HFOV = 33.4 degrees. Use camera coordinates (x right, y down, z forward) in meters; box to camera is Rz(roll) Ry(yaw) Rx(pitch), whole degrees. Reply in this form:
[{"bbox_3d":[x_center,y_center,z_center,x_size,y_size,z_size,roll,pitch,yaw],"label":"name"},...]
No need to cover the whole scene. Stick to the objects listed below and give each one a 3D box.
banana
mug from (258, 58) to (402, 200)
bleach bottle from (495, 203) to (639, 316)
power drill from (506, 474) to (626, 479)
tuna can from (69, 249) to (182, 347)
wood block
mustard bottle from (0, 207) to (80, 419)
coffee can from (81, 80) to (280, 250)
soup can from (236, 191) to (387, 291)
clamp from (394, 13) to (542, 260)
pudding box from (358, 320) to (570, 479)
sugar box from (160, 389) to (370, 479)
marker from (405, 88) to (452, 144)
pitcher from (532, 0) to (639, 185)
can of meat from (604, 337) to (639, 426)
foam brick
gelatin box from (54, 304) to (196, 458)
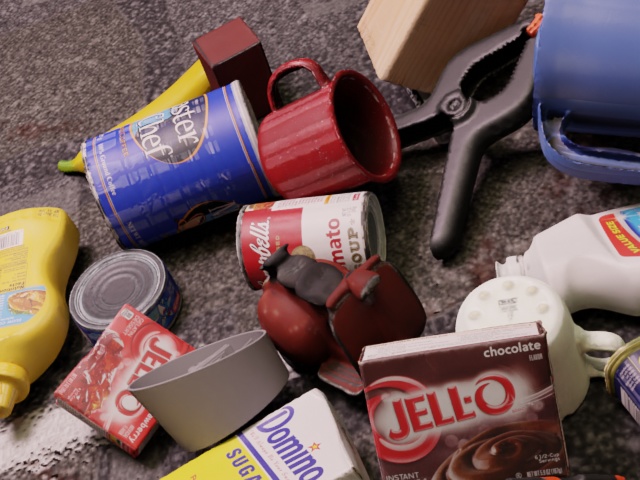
[{"bbox_3d":[-0.158,-0.118,1.011,0.197,0.037,0.070,-36,46,-14],"label":"banana"},{"bbox_3d":[-0.001,-0.086,0.837,0.082,0.117,0.093,-21,18,33],"label":"mug"},{"bbox_3d":[0.245,0.013,0.715,0.251,0.068,0.102,-10,39,15],"label":"bleach bottle"},{"bbox_3d":[0.145,0.205,0.534,0.184,0.057,0.187,5,48,-17],"label":"power drill"},{"bbox_3d":[-0.157,0.049,0.858,0.086,0.033,0.086,-11,46,11],"label":"tuna can"},{"bbox_3d":[0.122,-0.228,0.881,0.090,0.206,0.090,11,39,-25],"label":"wood block"},{"bbox_3d":[-0.249,0.061,0.864,0.096,0.058,0.191,-16,45,9],"label":"mustard bottle"},{"bbox_3d":[-0.114,-0.061,0.895,0.140,0.103,0.103,-21,45,2],"label":"coffee can"},{"bbox_3d":[-0.005,0.001,0.820,0.102,0.068,0.068,-6,47,15],"label":"soup can"},{"bbox_3d":[0.106,-0.100,0.863,0.165,0.036,0.210,35,85,42],"label":"clamp"},{"bbox_3d":[0.086,0.102,0.640,0.113,0.090,0.039,-11,12,8],"label":"pudding box"},{"bbox_3d":[-0.057,0.171,0.670,0.176,0.048,0.093,-33,28,2],"label":"sugar box"},{"bbox_3d":[0.089,-0.127,0.936,0.020,0.020,0.121,-22,45,0],"label":"marker"},{"bbox_3d":[0.271,-0.118,0.739,0.243,0.149,0.144,10,21,16],"label":"pitcher"},{"bbox_3d":[0.240,0.092,0.649,0.102,0.057,0.084,-27,48,-4],"label":"can of meat"},{"bbox_3d":[-0.075,-0.153,0.984,0.051,0.078,0.053,-29,47,-8],"label":"foam brick"},{"bbox_3d":[-0.138,0.102,0.782,0.073,0.030,0.089,33,63,7],"label":"gelatin box"}]
